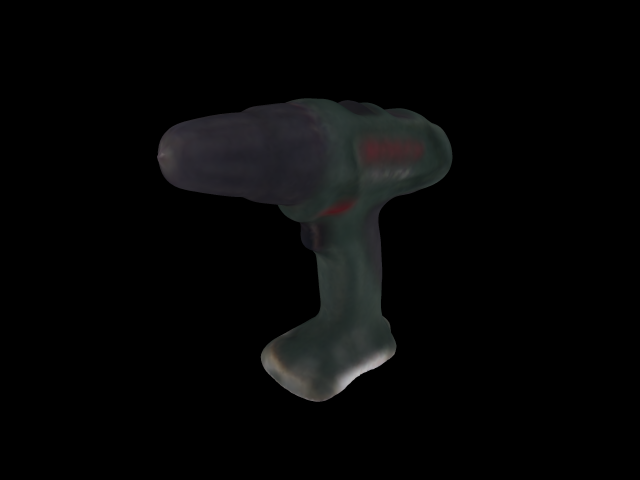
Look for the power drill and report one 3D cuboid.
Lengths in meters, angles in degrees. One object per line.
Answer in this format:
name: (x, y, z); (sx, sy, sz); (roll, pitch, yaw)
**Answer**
power drill: (0.004, 0.001, 0.400); (0.230, 0.208, 0.075); (-25, 37, -38)
